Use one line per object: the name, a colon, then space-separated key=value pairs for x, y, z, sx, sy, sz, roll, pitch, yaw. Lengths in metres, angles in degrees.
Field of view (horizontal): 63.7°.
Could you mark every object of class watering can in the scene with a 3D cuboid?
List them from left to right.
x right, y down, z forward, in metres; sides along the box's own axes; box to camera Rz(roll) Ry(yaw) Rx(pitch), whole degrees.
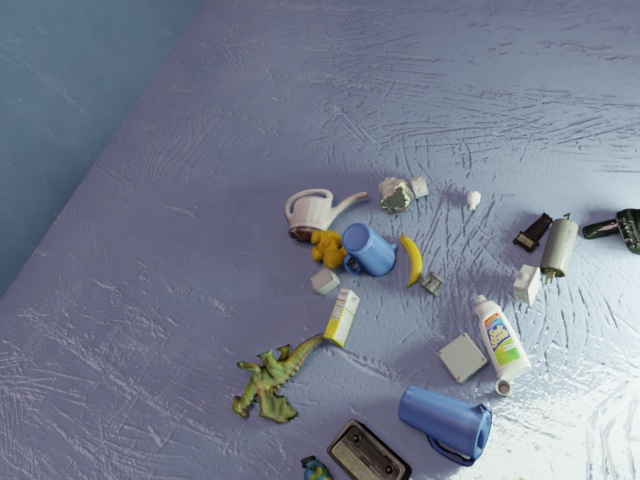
watering can: x=0.006 y=-0.099 z=1.973 sx=0.347 sy=0.102 sz=0.228 roll=0 pitch=64 yaw=27

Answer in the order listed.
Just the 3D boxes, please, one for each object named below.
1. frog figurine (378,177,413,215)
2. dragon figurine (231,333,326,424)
frog figurine: x=0.272 y=-0.164 z=1.900 sx=0.161 sy=0.122 sz=0.136 roll=-103 pitch=38 yaw=-75
dragon figurine: x=-0.136 y=0.484 z=1.730 sx=0.408 sy=0.121 sz=0.246 roll=-22 pitch=72 yaw=16
